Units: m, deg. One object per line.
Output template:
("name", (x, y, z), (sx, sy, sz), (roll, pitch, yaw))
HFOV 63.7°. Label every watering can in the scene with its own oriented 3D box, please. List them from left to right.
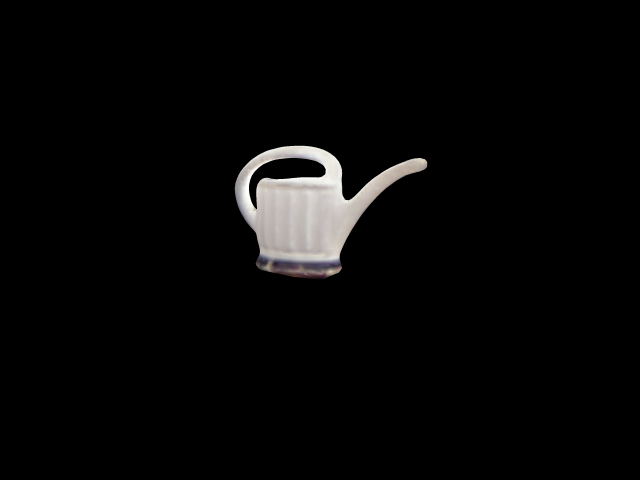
("watering can", (0.003, -0.043, 0.850), (0.348, 0.223, 0.104), (5, 9, 28))
